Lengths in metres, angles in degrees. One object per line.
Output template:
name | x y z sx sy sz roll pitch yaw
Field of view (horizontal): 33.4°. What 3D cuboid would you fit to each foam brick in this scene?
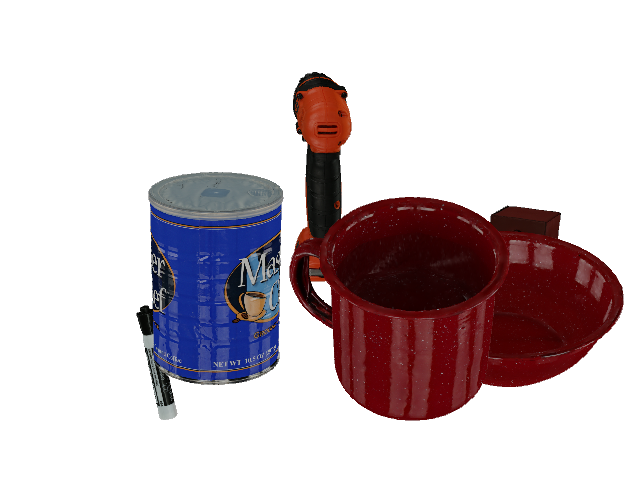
foam brick | 0.182 0.012 0.959 0.053 0.078 0.051 9 16 25

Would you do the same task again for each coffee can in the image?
coffee can | -0.082 0.027 0.837 0.103 0.140 0.103 2 20 -1

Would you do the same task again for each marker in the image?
marker | -0.168 0.125 1.094 0.020 0.121 0.020 -10 13 2

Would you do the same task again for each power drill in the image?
power drill | -0.001 -0.066 1.054 0.057 0.188 0.184 -2 20 -1

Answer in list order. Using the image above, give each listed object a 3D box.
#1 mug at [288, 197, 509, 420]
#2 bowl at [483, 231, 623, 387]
mug | 0.036 0.034 0.551 0.117 0.081 0.093 16 42 21
bowl | 0.133 0.056 0.771 0.162 0.055 0.162 -3 32 2
